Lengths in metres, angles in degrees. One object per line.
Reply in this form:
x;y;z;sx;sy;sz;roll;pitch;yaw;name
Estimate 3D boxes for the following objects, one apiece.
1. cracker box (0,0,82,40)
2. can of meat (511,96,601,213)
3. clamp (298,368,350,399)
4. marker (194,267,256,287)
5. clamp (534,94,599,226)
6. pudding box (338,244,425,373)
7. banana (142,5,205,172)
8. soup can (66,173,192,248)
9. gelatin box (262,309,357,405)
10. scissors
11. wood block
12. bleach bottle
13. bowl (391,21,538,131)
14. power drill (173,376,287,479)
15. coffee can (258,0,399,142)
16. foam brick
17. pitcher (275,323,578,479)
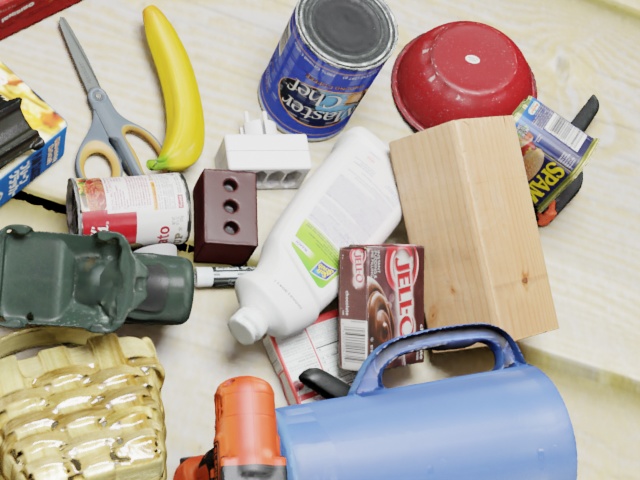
-0.336;-0.308;1.037;0.164;0.072;0.214;-35;82;-28;cracker box
0.215;-0.086;1.063;0.084;0.102;0.057;36;61;2;can of meat
0.077;0.200;0.959;0.209;0.036;0.164;4;82;-23;clamp
-0.058;0.034;1.006;0.121;0.020;0.020;-1;67;-18;marker
0.254;-0.097;1.155;0.120;0.039;0.171;-2;68;-4;clamp
0.057;0.060;0.971;0.089;0.039;0.113;-2;94;-50;pudding box
-0.141;-0.139;1.033;0.037;0.069;0.198;-19;58;17;banana
-0.174;-0.026;0.966;0.102;0.069;0.068;-5;69;-21;soup can
-0.003;0.117;0.981;0.073;0.030;0.089;-18;76;-23;gelatin box
-0.224;-0.121;1.021;0.096;0.016;0.202;-36;81;-28;scissors
0.145;-0.006;1.008;0.090;0.090;0.206;-9;86;-41;wood block
-0.007;0.001;0.990;0.102;0.068;0.250;43;53;0;bleach bottle
0.158;-0.178;1.134;0.162;0.055;0.162;2;63;-4;bowl
-0.069;0.216;0.824;0.057;0.188;0.184;6;64;-18;power drill
0.005;-0.174;1.050;0.102;0.140;0.103;7;65;-16;coffee can
-0.089;-0.022;1.001;0.053;0.051;0.078;4;66;-17;foam brick
0.074;0.169;0.878;0.242;0.145;0.149;-4;36;-18;pitcher
